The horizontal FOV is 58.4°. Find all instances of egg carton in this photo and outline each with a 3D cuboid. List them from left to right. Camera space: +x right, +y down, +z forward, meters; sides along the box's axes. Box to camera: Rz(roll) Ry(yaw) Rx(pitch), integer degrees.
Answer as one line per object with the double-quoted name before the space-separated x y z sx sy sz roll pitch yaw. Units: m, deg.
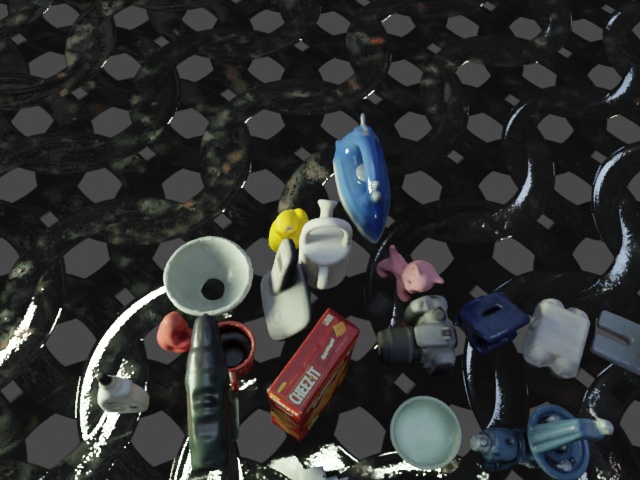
"egg carton" 0.451 0.187 1.097 0.107 0.069 0.150 23 62 9

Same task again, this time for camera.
"camera" 0.176 0.176 1.064 0.137 0.101 0.143 -3 61 -6

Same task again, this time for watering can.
"watering can" 0.008 0.004 1.094 0.101 0.194 0.172 -15 63 -12

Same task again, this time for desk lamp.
"desk lamp" 0.639 0.178 1.034 0.203 0.213 0.118 24 62 9

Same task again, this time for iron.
"iron" 0.102 -0.134 1.209 0.119 0.141 0.258 -6 62 -7

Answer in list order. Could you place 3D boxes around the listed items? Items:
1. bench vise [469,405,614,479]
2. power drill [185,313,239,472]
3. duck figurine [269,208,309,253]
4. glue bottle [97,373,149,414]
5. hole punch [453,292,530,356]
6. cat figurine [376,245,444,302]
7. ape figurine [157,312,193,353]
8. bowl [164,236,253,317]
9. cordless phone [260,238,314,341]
"bench vise" 0.359 0.334 0.922 0.207 0.220 0.121 -15 63 -12
"power drill" -0.176 0.260 0.930 0.075 0.208 0.229 -5 61 -6
"duck figurine" -0.063 -0.031 1.171 0.077 0.086 0.105 30 63 13
"glue bottle" -0.335 0.249 0.944 0.078 0.173 0.037 0 61 -4
"hole punch" 0.325 0.152 1.095 0.109 0.091 0.101 -23 65 -16
"cat figurine" 0.176 0.061 1.119 0.067 0.118 0.127 -35 69 -21
"ape figurine" -0.262 0.163 1.044 0.076 0.092 0.077 -11 62 -10
"bowl" -0.211 0.082 1.103 0.167 0.075 0.167 2 61 -3
"cordless phone" -0.059 0.091 1.046 0.094 0.185 0.147 -12 62 -10
